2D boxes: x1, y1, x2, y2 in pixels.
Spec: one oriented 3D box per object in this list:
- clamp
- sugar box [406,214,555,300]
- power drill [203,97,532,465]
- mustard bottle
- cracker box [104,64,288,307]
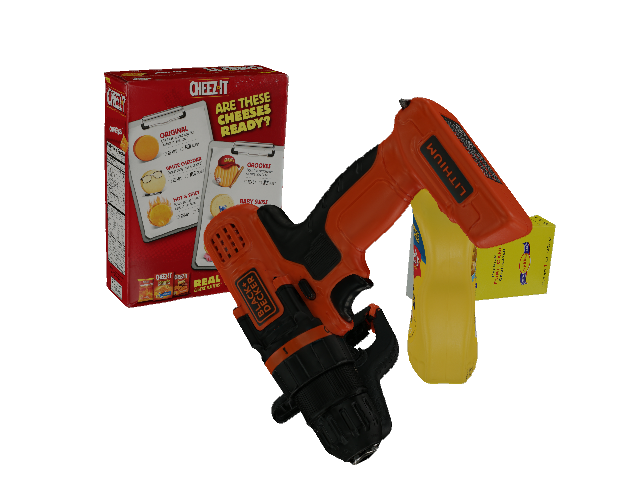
[{"bbox_3d":[0.040,0.132,1.066,0.120,0.039,0.171,17,47,23],"label":"clamp"},{"bbox_3d":[0.192,0.023,1.278,0.176,0.093,0.048,-6,20,-23],"label":"sugar box"},{"bbox_3d":[0.033,0.018,0.655,0.188,0.184,0.057,-38,-17,17],"label":"power drill"},{"bbox_3d":[0.099,0.012,0.852,0.058,0.192,0.096,1,26,5],"label":"mustard bottle"},{"bbox_3d":[-0.120,-0.055,1.019,0.163,0.214,0.072,-8,21,-31],"label":"cracker box"}]
